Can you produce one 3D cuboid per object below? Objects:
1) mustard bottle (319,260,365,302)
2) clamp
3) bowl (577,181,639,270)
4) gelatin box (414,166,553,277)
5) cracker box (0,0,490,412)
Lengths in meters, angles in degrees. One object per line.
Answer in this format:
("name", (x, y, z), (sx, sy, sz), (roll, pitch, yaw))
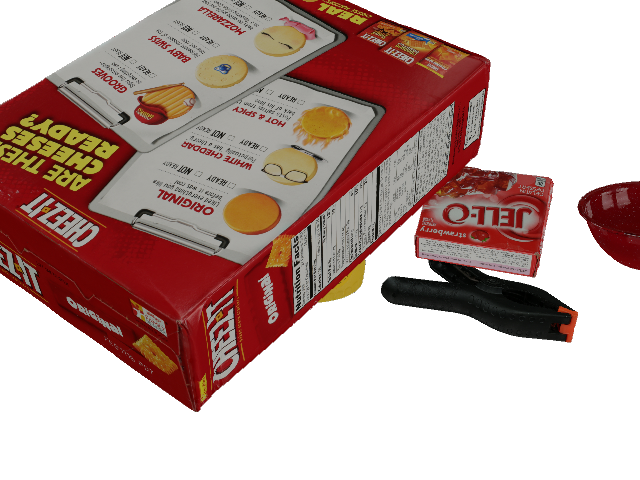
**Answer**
("mustard bottle", (0.012, -0.029, 1.139), (0.096, 0.192, 0.058), (-9, 32, -29))
("clamp", (0.151, 0.048, 0.977), (0.171, 0.039, 0.120), (17, 29, 15))
("bowl", (0.348, -0.010, 1.106), (0.162, 0.055, 0.162), (-3, 23, 1))
("gelatin box", (0.118, -0.017, 0.771), (0.089, 0.073, 0.030), (9, -37, 13))
("cracker box", (-0.046, -0.041, 0.514), (0.164, 0.072, 0.213), (29, 53, 28))
